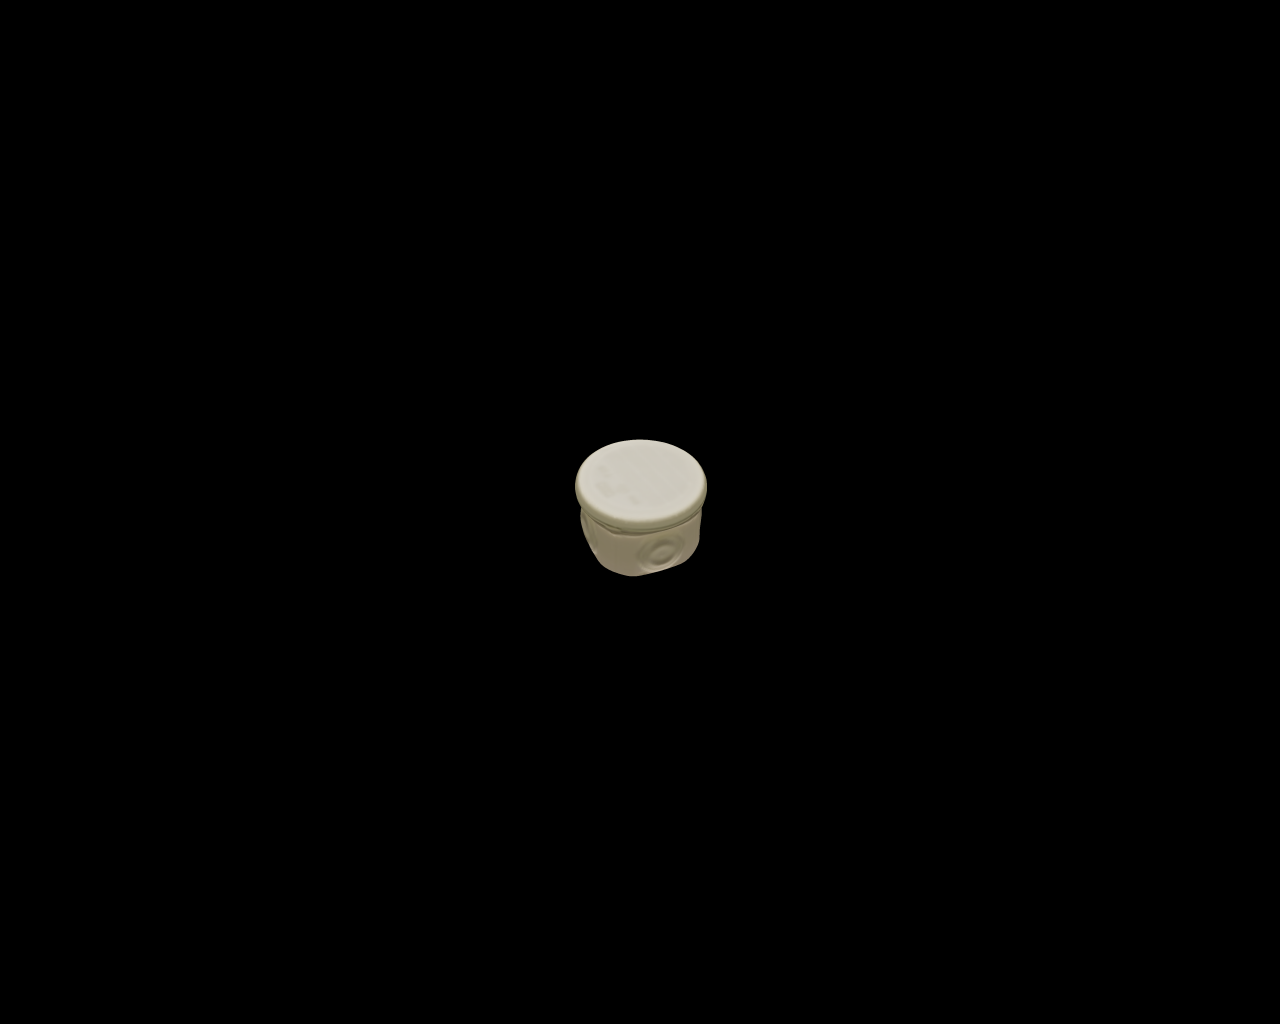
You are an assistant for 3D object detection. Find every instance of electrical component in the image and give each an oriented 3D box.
[{"bbox_3d":[0.001,-0.003,0.650,0.080,0.050,0.080,0,42,0],"label":"electrical component"}]
